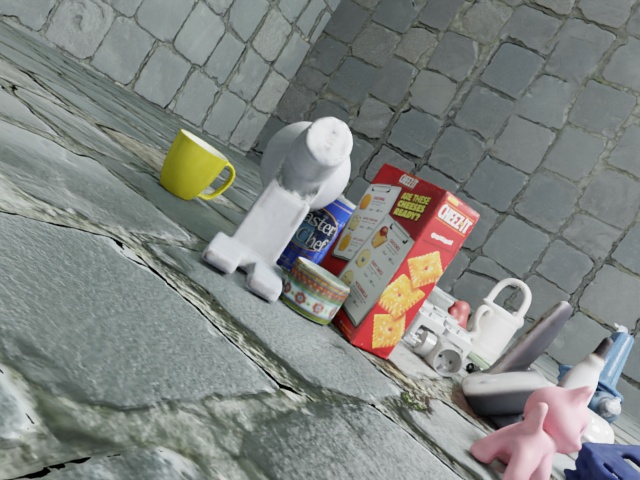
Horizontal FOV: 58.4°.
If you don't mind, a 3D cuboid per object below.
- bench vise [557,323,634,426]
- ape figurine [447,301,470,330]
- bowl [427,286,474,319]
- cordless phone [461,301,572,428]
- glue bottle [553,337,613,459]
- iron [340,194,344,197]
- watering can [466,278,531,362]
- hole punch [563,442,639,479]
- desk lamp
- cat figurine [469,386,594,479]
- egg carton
[{"bbox_3d":[0.519,0.263,1.038,0.122,0.219,0.207,32,5,-10],"label":"bench vise"},{"bbox_3d":[0.277,0.167,1.196,0.076,0.092,0.078,34,6,19],"label":"ape figurine"},{"bbox_3d":[0.287,0.163,1.386,0.167,0.074,0.167,32,5,-3],"label":"bowl"},{"bbox_3d":[0.269,0.155,0.753,0.094,0.185,0.148,33,5,10],"label":"cordless phone"},{"bbox_3d":[0.316,0.196,0.723,0.037,0.173,0.078,34,5,12],"label":"glue bottle"},{"bbox_3d":[0.114,-0.001,1.503,0.258,0.141,0.118,32,5,-7],"label":"iron"},{"bbox_3d":[0.406,0.176,1.306,0.100,0.194,0.173,35,6,23],"label":"watering can"},{"bbox_3d":[0.357,0.278,0.658,0.101,0.091,0.108,32,5,-11],"label":"hole punch"},{"bbox_3d":[-0.037,-0.053,0.709,0.118,0.213,0.203,32,5,-9],"label":"desk lamp"},{"bbox_3d":[0.223,0.186,0.569,0.067,0.117,0.128,37,7,39],"label":"cat figurine"},{"bbox_3d":[0.377,0.278,0.888,0.108,0.069,0.149,27,8,-47],"label":"egg carton"}]
